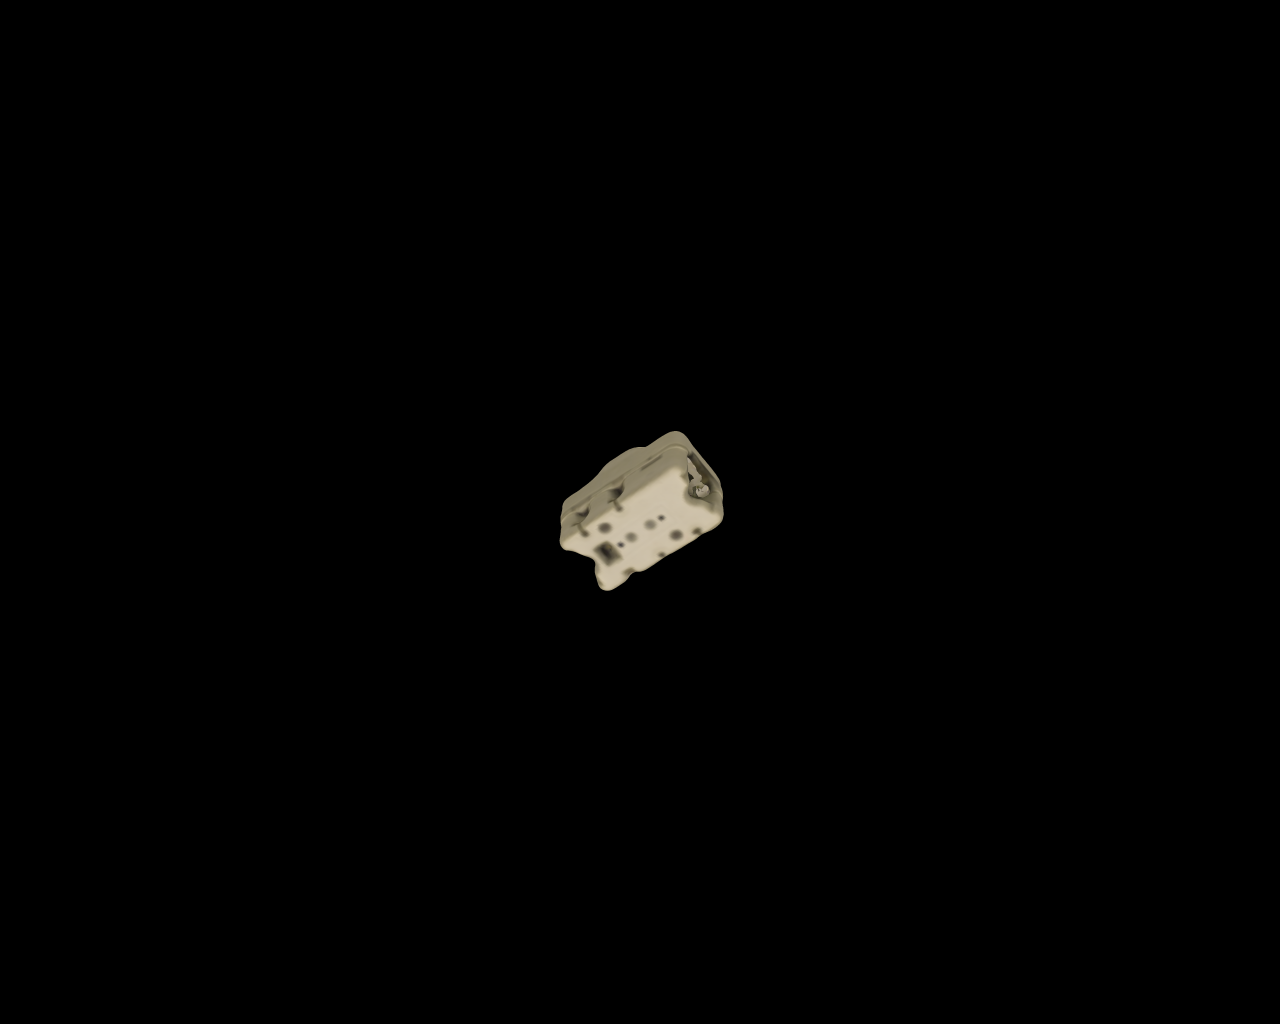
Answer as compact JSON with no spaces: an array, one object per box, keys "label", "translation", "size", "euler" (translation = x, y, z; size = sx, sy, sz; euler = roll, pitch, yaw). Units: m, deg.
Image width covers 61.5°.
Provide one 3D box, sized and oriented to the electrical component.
[{"label":"electrical component","translation":[0.001,-0.003,0.650],"size":[0.089,0.050,0.056],"euler":[-32,26,18]}]
